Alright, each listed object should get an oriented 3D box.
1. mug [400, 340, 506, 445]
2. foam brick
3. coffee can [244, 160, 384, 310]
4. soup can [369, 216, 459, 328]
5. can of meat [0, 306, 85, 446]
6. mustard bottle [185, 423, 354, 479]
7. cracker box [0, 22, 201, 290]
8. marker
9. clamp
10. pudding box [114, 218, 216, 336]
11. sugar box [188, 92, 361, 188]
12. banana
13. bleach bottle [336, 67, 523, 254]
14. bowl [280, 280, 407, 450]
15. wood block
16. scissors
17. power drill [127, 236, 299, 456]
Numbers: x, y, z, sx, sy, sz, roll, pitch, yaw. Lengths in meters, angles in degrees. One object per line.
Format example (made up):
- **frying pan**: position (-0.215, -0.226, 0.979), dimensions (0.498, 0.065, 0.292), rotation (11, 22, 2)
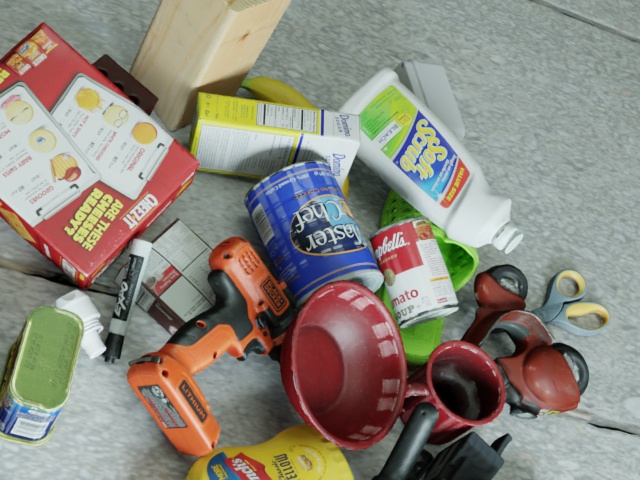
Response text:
- **mug**: position (0.122, 0.163, 1.107), dimensions (0.117, 0.082, 0.093), rotation (0, 61, -28)
- **foam brick**: position (-0.223, -0.149, 1.142), dimensions (0.078, 0.051, 0.052), rotation (40, 51, 0)
- **coffee can**: position (-0.007, 0.001, 1.127), dimensions (0.102, 0.103, 0.140), rotation (-12, 67, -32)
- **soup can**: position (0.099, 0.035, 1.126), dimensions (0.068, 0.069, 0.102), rotation (-10, 75, -32)
- **can of meat**: position (-0.248, 0.119, 0.942), dimensions (0.057, 0.084, 0.102), rotation (18, 55, -17)
- **mustard bottle**: position (-0.066, 0.232, 0.980), dimensions (0.191, 0.058, 0.096), rotation (-10, 52, -31)
- **cracker box**: position (-0.253, -0.082, 1.051), dimensions (0.213, 0.072, 0.164), rotation (42, 69, 1)
- **marker**: position (-0.186, 0.059, 1.022), dimensions (0.020, 0.020, 0.121), rotation (17, 82, -17)
- **clamp**: position (0.067, 0.246, 1.034), dimensions (0.039, 0.120, 0.171), rotation (27, 69, 26)
- **pudding box**: position (-0.135, 0.045, 1.076), dimensions (0.113, 0.039, 0.089), rotation (44, 51, 0)
- **sugar box**: position (-0.051, -0.107, 1.157), dimensions (0.176, 0.093, 0.048), rotation (5, 58, -12)
- **banana**: position (-0.021, -0.124, 1.243), dimensions (0.069, 0.037, 0.198), rotation (-39, 82, -23)
- **bleach bottle**: position (0.131, -0.081, 1.196), dimensions (0.102, 0.068, 0.251), rotation (-43, 68, -8)
- **bowl**: position (0.013, 0.122, 1.031), dimensions (0.161, 0.055, 0.162), rotation (13, 71, -43)
- **wood block**: position (-0.119, -0.220, 1.140), dimensions (0.090, 0.206, 0.090), rotation (-30, 78, -38)
- **scissors**: position (0.261, 0.075, 1.276), dimensions (0.201, 0.016, 0.096), rotation (5, 58, -25)
- **power drill**: position (-0.082, 0.116, 1.020), dimensions (0.184, 0.057, 0.187), rotation (56, 47, -16)
